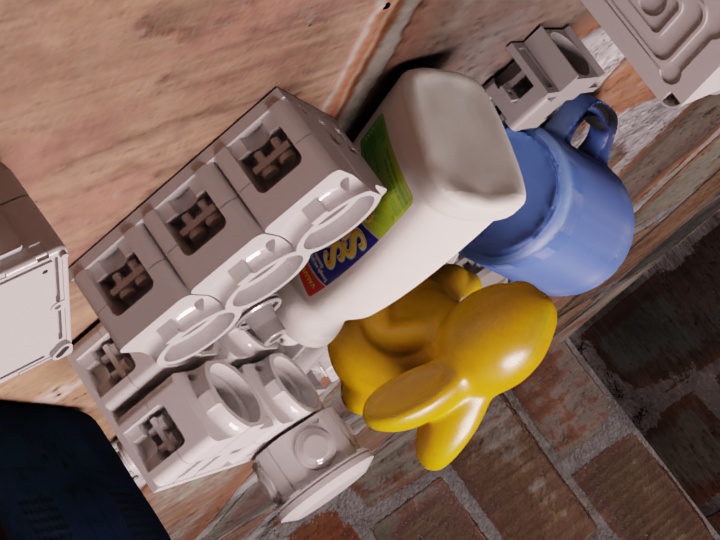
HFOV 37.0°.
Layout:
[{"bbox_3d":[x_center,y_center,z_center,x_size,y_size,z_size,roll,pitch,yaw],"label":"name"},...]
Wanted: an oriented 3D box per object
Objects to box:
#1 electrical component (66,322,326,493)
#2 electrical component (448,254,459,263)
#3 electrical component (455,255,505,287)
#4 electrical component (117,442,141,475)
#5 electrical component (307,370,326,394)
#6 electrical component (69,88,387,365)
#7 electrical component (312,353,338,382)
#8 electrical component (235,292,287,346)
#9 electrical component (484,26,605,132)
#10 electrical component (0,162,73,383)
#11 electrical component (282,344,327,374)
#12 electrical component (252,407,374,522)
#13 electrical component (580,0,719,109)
[{"bbox_3d":[-0.100,0.075,0.728,0.060,0.105,0.186,-39,167,14],"label":"electrical component"},{"bbox_3d":[0.041,-0.008,0.947,0.099,0.064,0.099,-45,164,-17],"label":"electrical component"},{"bbox_3d":[0.098,-0.007,1.046,0.150,0.061,0.089,-35,167,-2],"label":"electrical component"},{"bbox_3d":[-0.190,0.156,0.928,0.062,0.043,0.043,-33,167,-5],"label":"electrical component"},{"bbox_3d":[-0.113,0.111,0.926,0.105,0.060,0.186,-38,167,9],"label":"electrical component"},{"bbox_3d":[-0.067,-0.018,0.580,0.150,0.061,0.089,-39,167,12],"label":"electrical component"},{"bbox_3d":[-0.009,0.063,1.046,0.100,0.048,0.099,-35,168,-5],"label":"electrical component"},{"bbox_3d":[-0.072,0.020,0.701,0.043,0.062,0.043,-34,167,-9],"label":"electrical component"},{"bbox_3d":[0.121,-0.127,0.723,0.064,0.042,0.081,-40,166,35],"label":"electrical component"},{"bbox_3d":[-0.158,0.002,0.432,0.062,0.061,0.096,-29,157,-28],"label":"electrical component"},{"bbox_3d":[-0.050,0.039,0.845,0.096,0.061,0.062,-47,164,13],"label":"electrical component"},{"bbox_3d":[-0.034,0.139,0.767,0.080,0.051,0.080,-34,167,-9],"label":"electrical component"},{"bbox_3d":[0.182,-0.158,0.607,0.057,0.113,0.078,-24,163,-33],"label":"electrical component"}]
